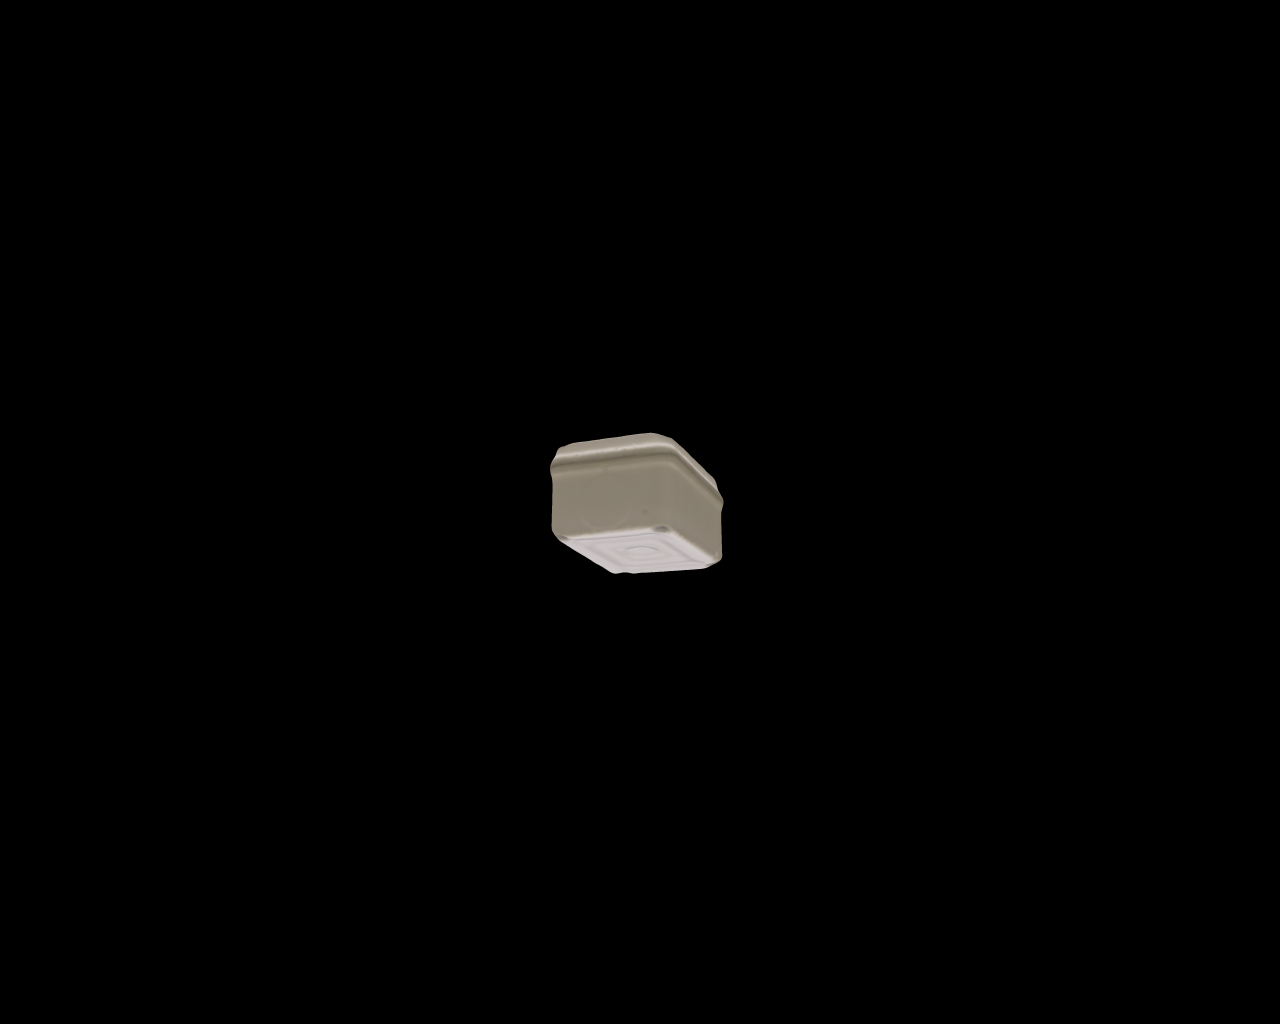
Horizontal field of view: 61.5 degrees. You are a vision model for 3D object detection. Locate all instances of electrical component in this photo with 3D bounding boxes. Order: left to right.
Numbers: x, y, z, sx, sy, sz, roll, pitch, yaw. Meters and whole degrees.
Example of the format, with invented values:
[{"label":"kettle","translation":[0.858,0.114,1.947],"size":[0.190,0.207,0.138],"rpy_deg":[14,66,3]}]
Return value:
[{"label":"electrical component","translation":[0.001,-0.003,0.650],"size":[0.078,0.057,0.113],"rpy_deg":[-6,-17,19]}]
